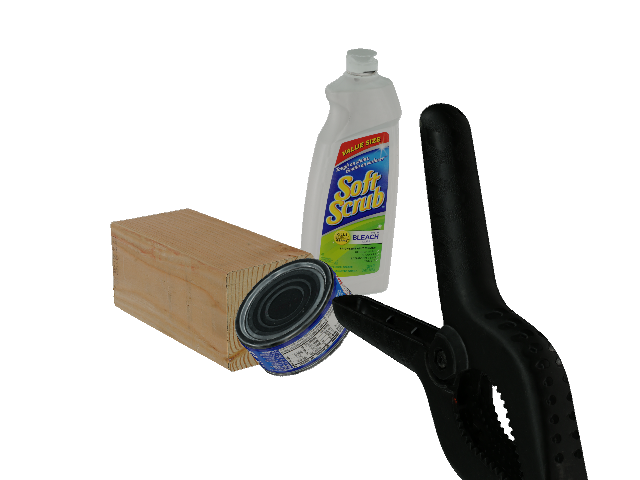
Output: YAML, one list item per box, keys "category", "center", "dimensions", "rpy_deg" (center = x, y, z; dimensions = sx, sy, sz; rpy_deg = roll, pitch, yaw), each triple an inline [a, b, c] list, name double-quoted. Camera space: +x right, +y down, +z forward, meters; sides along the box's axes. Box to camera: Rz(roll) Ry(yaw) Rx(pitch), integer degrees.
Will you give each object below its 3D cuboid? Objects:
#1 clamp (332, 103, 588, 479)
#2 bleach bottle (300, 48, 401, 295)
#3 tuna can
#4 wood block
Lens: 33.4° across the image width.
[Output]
- category: "clamp"
  center: [0.074, 0.046, 0.528]
  dimensions: [0.036, 0.165, 0.210]
  rpy_deg: [-7, 44, -27]
- category: "bleach bottle"
  center: [0.028, -0.068, 1.081]
  dimensions: [0.102, 0.251, 0.068]
  rpy_deg: [-2, 25, -8]
- category: "tuna can"
  center: [-0.019, 0.054, 0.771]
  dimensions: [0.086, 0.086, 0.033]
  rpy_deg: [0, -42, 44]
- category: "wood block"
  center: [-0.103, 0.039, 0.974]
  dimensions: [0.090, 0.090, 0.206]
  rpy_deg: [-11, 19, -36]
